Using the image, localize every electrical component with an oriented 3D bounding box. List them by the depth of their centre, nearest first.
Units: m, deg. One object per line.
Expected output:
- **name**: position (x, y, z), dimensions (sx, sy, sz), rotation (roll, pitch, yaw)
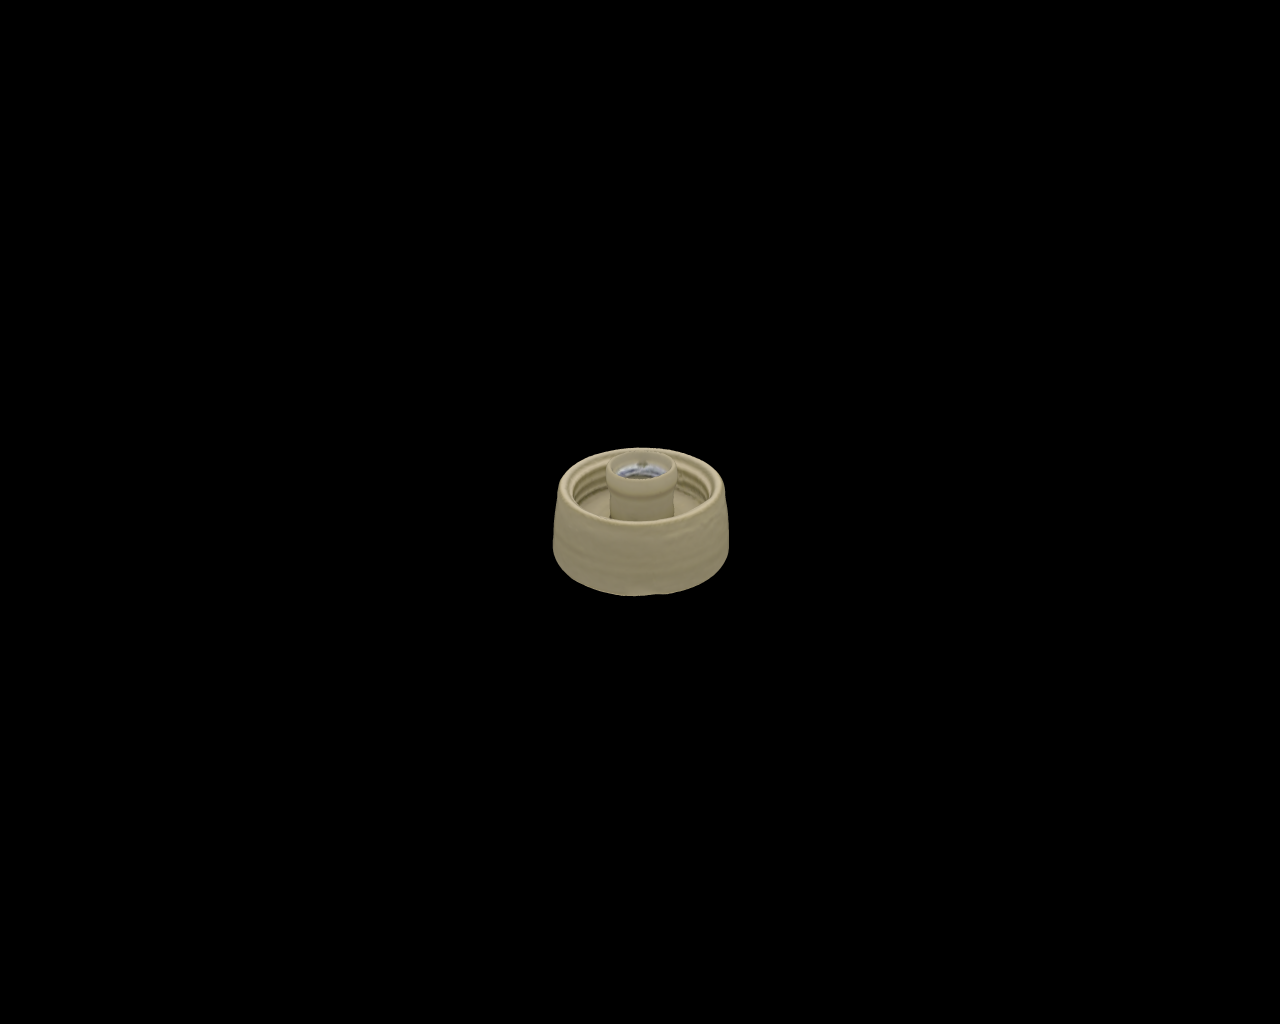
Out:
- **electrical component**: position (0.001, -0.003, 0.650), dimensions (0.108, 0.060, 0.108), rotation (0, 29, 0)
